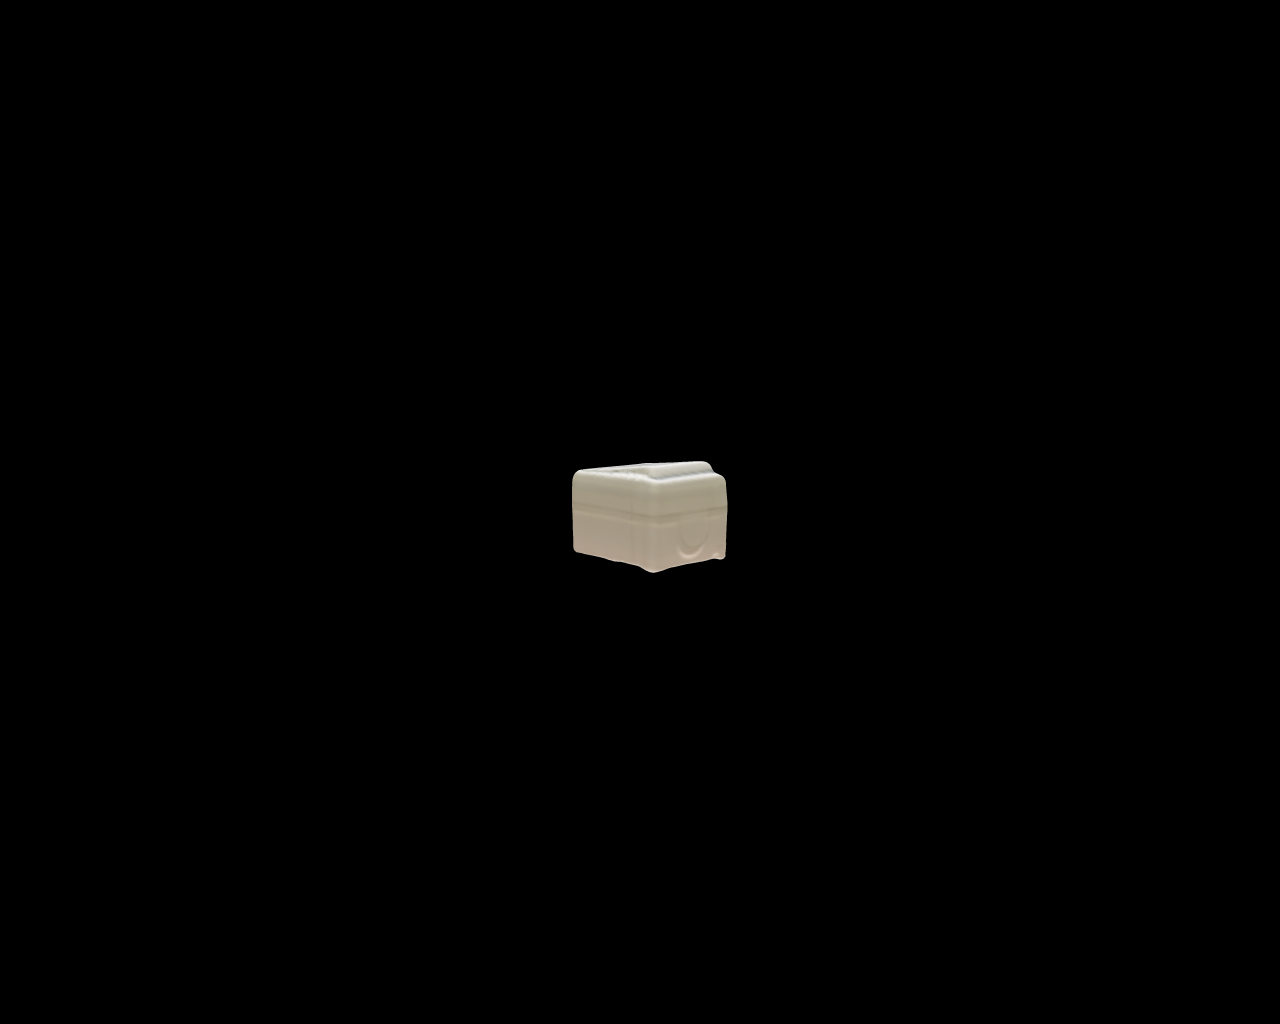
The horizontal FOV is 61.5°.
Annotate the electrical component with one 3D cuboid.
[{"bbox_3d":[0.001,-0.003,0.650,0.062,0.061,0.096,-7,12,-39],"label":"electrical component"}]
